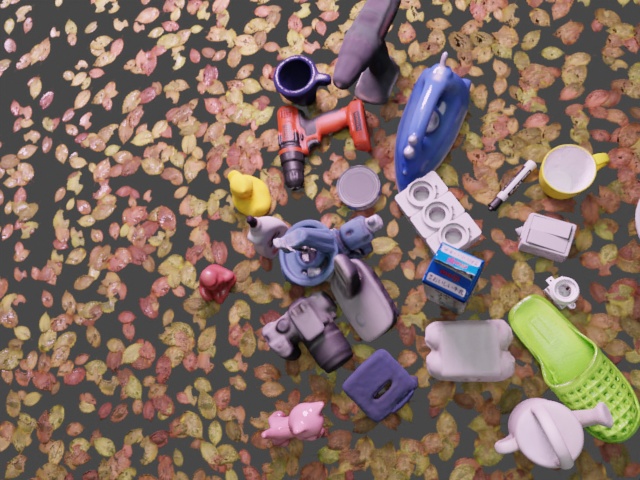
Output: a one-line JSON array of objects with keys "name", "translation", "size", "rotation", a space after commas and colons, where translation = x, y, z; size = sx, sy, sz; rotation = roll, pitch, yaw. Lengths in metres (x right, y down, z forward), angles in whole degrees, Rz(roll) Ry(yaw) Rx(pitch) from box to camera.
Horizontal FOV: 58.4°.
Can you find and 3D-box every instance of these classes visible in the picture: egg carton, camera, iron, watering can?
[{"name": "egg carton", "translation": [0.260, 0.194, 0.998], "size": [0.150, 0.069, 0.107], "rotation": [-4, 76, 11]}, {"name": "camera", "translation": [-0.015, 0.181, 1.045], "size": [0.143, 0.101, 0.136], "rotation": [-37, 72, 2]}, {"name": "iron", "translation": [0.196, -0.216, 1.072], "size": [0.118, 0.142, 0.258], "rotation": [20, 82, 16]}, {"name": "watering can", "translation": [0.359, 0.295, 0.887], "size": [0.173, 0.194, 0.100], "rotation": [-43, 72, 0]}]

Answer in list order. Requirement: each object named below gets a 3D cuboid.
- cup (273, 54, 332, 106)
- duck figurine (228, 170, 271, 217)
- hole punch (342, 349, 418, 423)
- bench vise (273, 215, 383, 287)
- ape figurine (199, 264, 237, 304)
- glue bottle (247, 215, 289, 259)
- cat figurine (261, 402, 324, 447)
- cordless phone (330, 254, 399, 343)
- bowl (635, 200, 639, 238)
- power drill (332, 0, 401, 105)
[{"name": "cup", "translation": [-0.027, -0.315, 1.169], "size": [0.117, 0.095, 0.092], "rotation": [5, 78, 13]}, {"name": "duck figurine", "translation": [-0.148, -0.096, 1.147], "size": [0.077, 0.086, 0.104], "rotation": [-38, 72, 2]}, {"name": "hole punch", "translation": [0.108, 0.255, 1.005], "size": [0.109, 0.091, 0.101], "rotation": [-44, 72, -1]}, {"name": "bench vise", "translation": [0.002, -0.005, 1.023], "size": [0.207, 0.220, 0.121], "rotation": [-43, 72, 0]}, {"name": "ape figurine", "translation": [-0.206, 0.079, 1.115], "size": [0.077, 0.092, 0.076], "rotation": [-20, 73, 7]}, {"name": "glue bottle", "translation": [-0.106, -0.016, 1.073], "size": [0.037, 0.173, 0.078], "rotation": [25, 83, 17]}, {"name": "cat figurine", "translation": [-0.042, 0.326, 1.007], "size": [0.127, 0.118, 0.067], "rotation": [-19, 73, 7]}, {"name": "cordless phone", "translation": [0.069, 0.098, 1.002], "size": [0.094, 0.185, 0.147], "rotation": [-36, 72, 2]}, {"name": "bowl", "translation": [0.615, -0.026, 0.971], "size": [0.167, 0.075, 0.167], "rotation": [-3, 76, 12]}, {"name": "power drill", "translation": [0.096, -0.347, 1.090], "size": [0.075, 0.209, 0.230], "rotation": [19, 81, 16]}]
